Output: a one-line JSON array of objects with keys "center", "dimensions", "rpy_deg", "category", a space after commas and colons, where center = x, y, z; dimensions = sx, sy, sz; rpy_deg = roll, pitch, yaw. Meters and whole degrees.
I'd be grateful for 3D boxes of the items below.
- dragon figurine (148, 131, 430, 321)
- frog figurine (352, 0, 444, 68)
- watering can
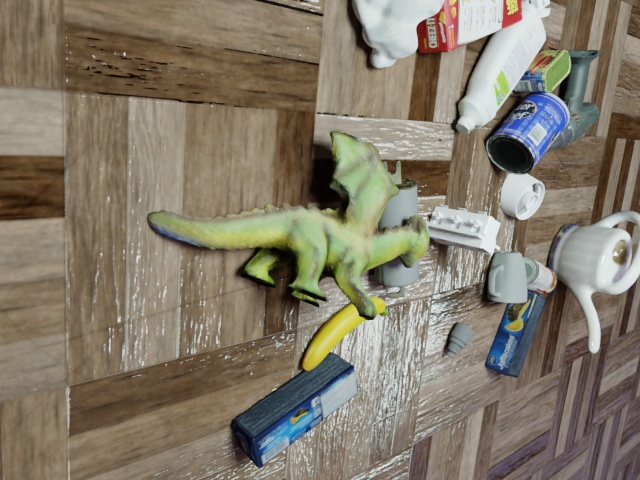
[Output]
[{"center": [0.002, -0.036, 0.715], "dimensions": [0.407, 0.245, 0.122], "rpy_deg": [29, -13, -27], "category": "dragon figurine"}, {"center": [0.114, -0.337, 0.749], "dimensions": [0.138, 0.124, 0.156], "rpy_deg": [-23, -26, -19], "category": "frog figurine"}, {"center": [0.637, 0.081, 1.221], "dimensions": [0.103, 0.349, 0.225], "rpy_deg": [31, -7, -22], "category": "watering can"}]
